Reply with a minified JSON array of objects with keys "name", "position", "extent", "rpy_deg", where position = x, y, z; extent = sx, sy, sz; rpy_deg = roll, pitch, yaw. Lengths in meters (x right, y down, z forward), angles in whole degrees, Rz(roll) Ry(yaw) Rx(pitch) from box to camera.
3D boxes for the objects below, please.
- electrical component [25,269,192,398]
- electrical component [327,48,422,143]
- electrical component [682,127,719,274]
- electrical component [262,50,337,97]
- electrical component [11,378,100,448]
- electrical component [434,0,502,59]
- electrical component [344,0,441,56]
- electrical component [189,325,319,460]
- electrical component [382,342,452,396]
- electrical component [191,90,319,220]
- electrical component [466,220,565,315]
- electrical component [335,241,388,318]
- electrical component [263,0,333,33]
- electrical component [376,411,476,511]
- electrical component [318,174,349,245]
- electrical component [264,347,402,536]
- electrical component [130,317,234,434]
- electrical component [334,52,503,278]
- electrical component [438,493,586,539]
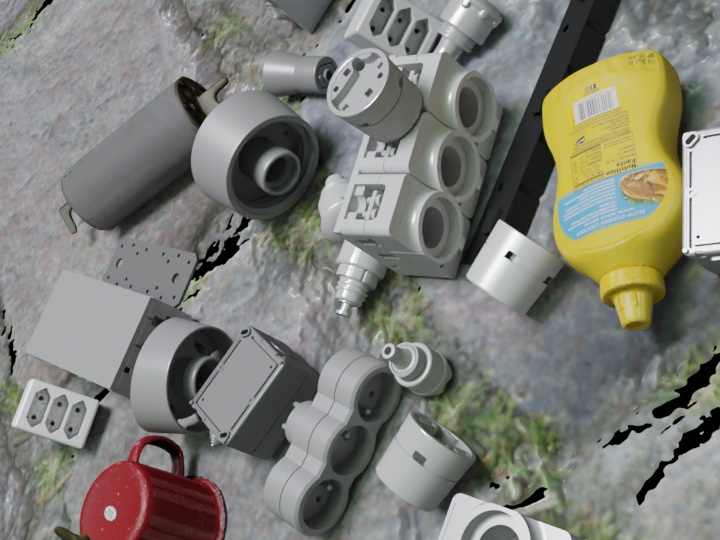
[{"name":"electrical component","position":[-0.234,0.062,1.007],"extent":[0.150,0.062,0.089],"rpy_deg":[13,77,44]},{"name":"electrical component","position":[0.012,-0.125,0.779],"extent":[0.055,0.047,0.055],"rpy_deg":[-19,56,32]},{"name":"electrical component","position":[0.239,-0.037,0.664],"extent":[0.062,0.061,0.096],"rpy_deg":[-7,71,38]},{"name":"electrical component","position":[-0.053,-0.182,0.999],"extent":[0.065,0.044,0.044],"rpy_deg":[10,75,38]},{"name":"electrical component","position":[-0.291,0.136,1.020],"extent":[0.077,0.066,0.047],"rpy_deg":[-20,50,67]},{"name":"electrical component","position":[0.084,-0.198,0.890],"extent":[0.062,0.048,0.048],"rpy_deg":[-55,45,12]},{"name":"electrical component","position":[0.023,-0.205,0.935],"extent":[0.047,0.066,0.077],"rpy_deg":[-63,16,-5]},{"name":"electrical component","position":[-0.084,0.104,0.858],"extent":[0.096,0.061,0.062],"rpy_deg":[-54,45,3]},{"name":"electrical component","position":[0.038,0.068,0.773],"extent":[0.035,0.061,0.035],"rpy_deg":[-19,56,32]},{"name":"electrical component","position":[-0.085,-0.095,0.937],"extent":[0.060,0.108,0.108],"rpy_deg":[36,93,39]},{"name":"electrical component","position":[0.108,-0.001,0.757],"extent":[0.047,0.055,0.055],"rpy_deg":[-56,45,6]},{"name":"electrical component","position":[0.000,0.000,0.857],"extent":[0.040,0.040,0.078],"rpy_deg":[11,75,43]},{"name":"electrical component","position":[-0.061,-0.289,1.024],"extent":[0.048,0.100,0.099],"rpy_deg":[32,90,32]},{"name":"electrical component","position":[0.044,0.132,0.740],"extent":[0.047,0.055,0.055],"rpy_deg":[-56,45,7]},{"name":"electrical component","position":[-0.014,-0.055,0.897],"extent":[0.048,0.048,0.062],"rpy_deg":[-39,41,18]},{"name":"electrical component","position":[-0.031,0.122,0.809],"extent":[0.074,0.052,0.138],"rpy_deg":[22,83,44]},{"name":"electrical component","position":[-0.148,0.090,0.898],"extent":[0.064,0.099,0.099],"rpy_deg":[4,70,35]},{"name":"electrical component","position":[0.051,-0.079,0.821],"extent":[0.062,0.089,0.150],"rpy_deg":[4,71,41]},{"name":"electrical component","position":[0.096,0.178,0.670],"extent":[0.089,0.056,0.050],"rpy_deg":[11,75,43]}]
